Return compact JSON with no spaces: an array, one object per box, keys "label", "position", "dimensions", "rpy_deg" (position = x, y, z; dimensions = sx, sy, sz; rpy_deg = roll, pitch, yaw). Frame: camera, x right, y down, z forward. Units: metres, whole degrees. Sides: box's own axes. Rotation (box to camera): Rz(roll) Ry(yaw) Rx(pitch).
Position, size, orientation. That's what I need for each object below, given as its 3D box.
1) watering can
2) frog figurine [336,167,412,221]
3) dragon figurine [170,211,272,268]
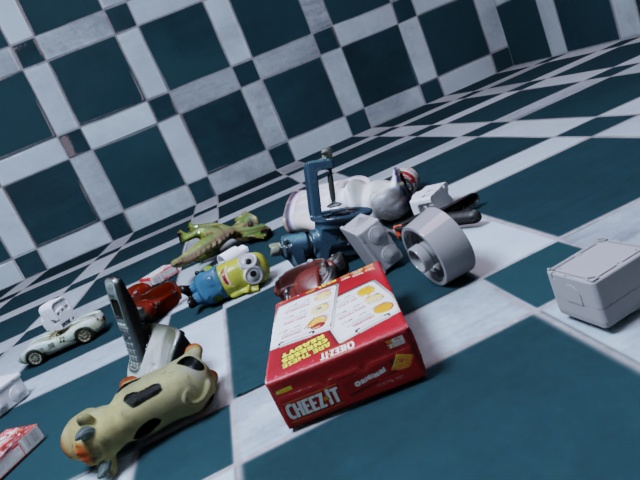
[{"label":"watering can","position":[0.004,-0.063,1.245],"dimensions":[0.223,0.102,0.355],"rpy_deg":[-11,27,31]},{"label":"frog figurine","position":[0.119,-0.088,1.138],"dimensions":[0.158,0.121,0.140],"rpy_deg":[-25,29,14]},{"label":"dragon figurine","position":[-0.257,-0.010,1.452],"dimensions":[0.242,0.121,0.416],"rpy_deg":[-14,17,3]}]
